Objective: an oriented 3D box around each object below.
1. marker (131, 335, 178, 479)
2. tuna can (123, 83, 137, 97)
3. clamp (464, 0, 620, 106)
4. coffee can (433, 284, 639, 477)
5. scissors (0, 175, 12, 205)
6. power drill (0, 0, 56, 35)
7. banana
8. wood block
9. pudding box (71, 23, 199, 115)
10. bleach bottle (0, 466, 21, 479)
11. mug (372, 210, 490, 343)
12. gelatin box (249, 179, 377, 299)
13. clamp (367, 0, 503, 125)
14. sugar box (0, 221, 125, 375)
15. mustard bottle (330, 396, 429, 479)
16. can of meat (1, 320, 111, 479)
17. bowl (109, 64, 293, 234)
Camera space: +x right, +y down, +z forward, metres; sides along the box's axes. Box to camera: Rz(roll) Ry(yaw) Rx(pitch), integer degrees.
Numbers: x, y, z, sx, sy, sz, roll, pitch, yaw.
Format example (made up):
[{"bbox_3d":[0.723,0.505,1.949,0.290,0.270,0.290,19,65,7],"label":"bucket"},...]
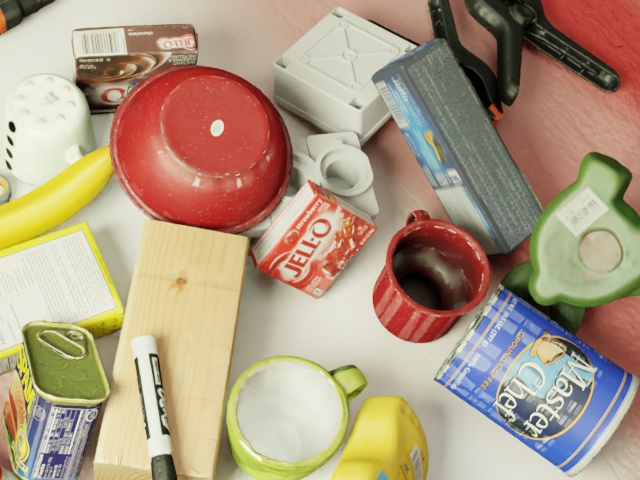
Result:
[{"bbox_3d":[-0.121,0.128,0.782,0.020,0.020,0.121,-6,63,-15],"label":"marker"},{"bbox_3d":[-0.152,-0.101,0.965,0.033,0.086,0.086,-10,65,-19],"label":"tuna can"},{"bbox_3d":[0.204,-0.223,1.125,0.164,0.036,0.210,-18,65,-37],"label":"clamp"},{"bbox_3d":[0.183,0.119,0.909,0.140,0.103,0.102,35,61,8],"label":"coffee can"},{"bbox_3d":[-0.357,-0.004,0.909,0.201,0.016,0.096,-20,68,-21],"label":"scissors"},{"bbox_3d":[-0.366,-0.263,1.021,0.184,0.057,0.188,-33,73,-25],"label":"power drill"},{"bbox_3d":[-0.256,-0.024,0.894,0.197,0.070,0.037,-21,58,-24],"label":"banana"},{"bbox_3d":[-0.118,0.099,0.863,0.090,0.090,0.206,10,61,-6],"label":"wood block"},{"bbox_3d":[-0.172,-0.157,0.988,0.113,0.090,0.039,-3,61,-13],"label":"pudding box"},{"bbox_3d":[-0.289,0.166,0.796,0.251,0.103,0.068,35,78,-2],"label":"bleach bottle"},{"bbox_3d":[0.092,0.030,0.949,0.093,0.082,0.117,-4,64,-14],"label":"mug"},{"bbox_3d":[-0.006,0.001,0.928,0.073,0.089,0.030,29,20,-33],"label":"gelatin box"},{"bbox_3d":[0.132,-0.187,1.100,0.171,0.039,0.120,46,64,5],"label":"clamp"},{"bbox_3d":[-0.259,0.058,0.881,0.176,0.048,0.093,-21,69,-18],"label":"sugar box"},{"bbox_3d":[0.035,0.203,0.793,0.058,0.096,0.191,-3,23,18],"label":"mustard bottle"},{"bbox_3d":[-0.204,0.124,0.813,0.057,0.084,0.102,8,25,-28],"label":"can of meat"},{"bbox_3d":[-0.094,-0.086,0.899,0.162,0.055,0.162,5,71,-16],"label":"bowl"}]
